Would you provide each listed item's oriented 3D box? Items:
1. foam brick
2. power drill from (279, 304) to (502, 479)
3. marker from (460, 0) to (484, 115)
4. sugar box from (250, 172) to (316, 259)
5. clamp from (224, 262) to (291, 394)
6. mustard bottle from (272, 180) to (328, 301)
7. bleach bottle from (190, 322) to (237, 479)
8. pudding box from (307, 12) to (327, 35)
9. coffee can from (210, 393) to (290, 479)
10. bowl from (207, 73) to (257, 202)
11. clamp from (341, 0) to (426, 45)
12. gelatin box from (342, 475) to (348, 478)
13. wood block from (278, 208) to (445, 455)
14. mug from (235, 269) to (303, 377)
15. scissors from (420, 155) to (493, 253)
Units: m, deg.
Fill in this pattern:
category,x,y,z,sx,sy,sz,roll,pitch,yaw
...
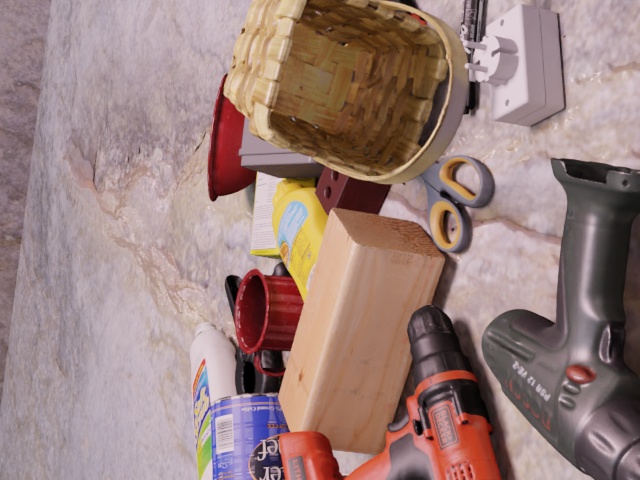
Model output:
category,x,y,z,sx,sy,sz,roll,pitch,yaw
foam brick,0.037,-0.063,1.079,0.078,0.051,0.053,-68,30,29
power drill,0.054,0.166,0.906,0.188,0.057,0.184,-31,51,26
marker,0.132,-0.171,0.943,0.020,0.020,0.121,1,86,64
sugar box,-0.040,-0.067,1.251,0.093,0.048,0.176,-2,79,64
clamp,-0.071,0.128,1.279,0.165,0.036,0.210,-29,61,59
mustard bottle,-0.007,0.001,1.129,0.192,0.058,0.096,60,143,42
bleach bottle,-0.130,0.212,1.359,0.251,0.068,0.103,-107,34,-44
pudding box,-0.015,-0.206,1.131,0.090,0.039,0.113,0,77,64
coffee can,-0.068,0.248,1.172,0.103,0.102,0.140,-38,51,56
bowl,-0.100,-0.124,1.333,0.162,0.055,0.162,9,-92,-88
clamp,0.051,-0.227,1.100,0.172,0.039,0.120,-3,80,56
gelatin box,0.039,0.262,0.981,0.030,0.073,0.089,2,86,64
wood block,0.034,0.085,0.996,0.091,0.090,0.206,-120,42,-63
mug,-0.041,0.093,1.173,0.093,0.081,0.117,9,93,64
scissors,0.097,-0.048,0.992,0.202,0.016,0.096,26,108,63
